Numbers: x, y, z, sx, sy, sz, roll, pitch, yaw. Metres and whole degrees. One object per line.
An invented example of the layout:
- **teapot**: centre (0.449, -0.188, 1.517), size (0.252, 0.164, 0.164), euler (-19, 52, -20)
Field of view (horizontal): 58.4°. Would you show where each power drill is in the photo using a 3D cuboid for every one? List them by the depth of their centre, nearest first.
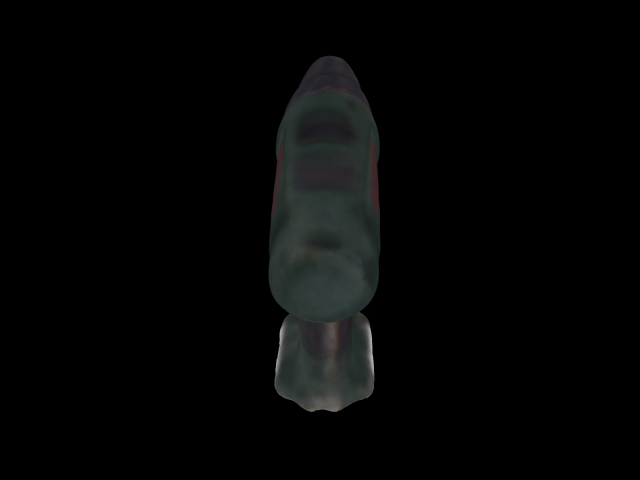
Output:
- **power drill**: centre (0.004, 0.001, 0.400), size (0.075, 0.208, 0.229), euler (0, 32, 0)
